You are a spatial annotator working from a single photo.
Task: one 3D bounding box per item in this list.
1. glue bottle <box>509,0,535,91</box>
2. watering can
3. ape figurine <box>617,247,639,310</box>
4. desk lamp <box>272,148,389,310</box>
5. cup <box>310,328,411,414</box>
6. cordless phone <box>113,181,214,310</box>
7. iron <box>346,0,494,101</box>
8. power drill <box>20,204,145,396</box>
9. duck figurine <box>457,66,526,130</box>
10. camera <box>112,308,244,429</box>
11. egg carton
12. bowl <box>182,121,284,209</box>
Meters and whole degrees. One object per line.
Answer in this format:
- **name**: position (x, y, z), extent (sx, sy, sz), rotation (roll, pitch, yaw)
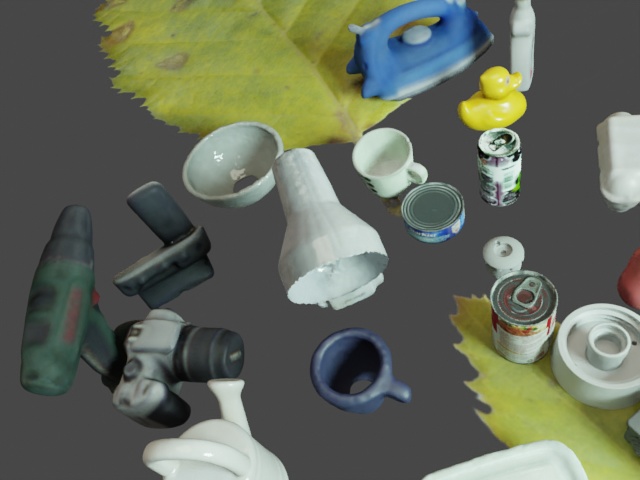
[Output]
- **glue bottle**: position (0.305, -0.314, 0.865), extent (0.037, 0.173, 0.078), rotation (2, 56, 20)
- **watering can**: position (-0.109, 0.230, 0.587), extent (0.101, 0.194, 0.172), rotation (-21, 51, 2)
- **ape figurine**: position (0.376, 0.035, 0.639), extent (0.076, 0.092, 0.078), rotation (-11, 53, 11)
- **desk lamp**: position (0.006, 0.003, 0.703), extent (0.118, 0.214, 0.203), rotation (-22, 51, 1)
- **cup**: position (0.055, 0.163, 0.646), extent (0.117, 0.095, 0.092), rotation (19, 63, 29)
- **cordless phone**: position (-0.241, 0.001, 0.803), extent (0.147, 0.185, 0.094), rotation (-35, 52, -8)
- **iron**: position (0.166, -0.340, 0.948), extent (0.258, 0.142, 0.118), rotation (-24, 51, 0)
- **power drill**: position (-0.291, 0.099, 0.732), extent (0.075, 0.209, 0.229), rotation (-7, 53, 13)
- **duck figurine**: position (0.259, -0.221, 0.867), extent (0.104, 0.086, 0.077), rotation (-16, 52, 6)
- **camera**: position (-0.175, 0.155, 0.722), extent (0.136, 0.101, 0.143), rotation (-1, 55, 17)
- **egg carton**: position (0.417, -0.103, 0.741), extent (0.107, 0.069, 0.150), rotation (1, 55, 19)
- **bowl**: position (-0.128, -0.108, 0.917), extent (0.167, 0.075, 0.167), rotation (-9, 53, 12)
